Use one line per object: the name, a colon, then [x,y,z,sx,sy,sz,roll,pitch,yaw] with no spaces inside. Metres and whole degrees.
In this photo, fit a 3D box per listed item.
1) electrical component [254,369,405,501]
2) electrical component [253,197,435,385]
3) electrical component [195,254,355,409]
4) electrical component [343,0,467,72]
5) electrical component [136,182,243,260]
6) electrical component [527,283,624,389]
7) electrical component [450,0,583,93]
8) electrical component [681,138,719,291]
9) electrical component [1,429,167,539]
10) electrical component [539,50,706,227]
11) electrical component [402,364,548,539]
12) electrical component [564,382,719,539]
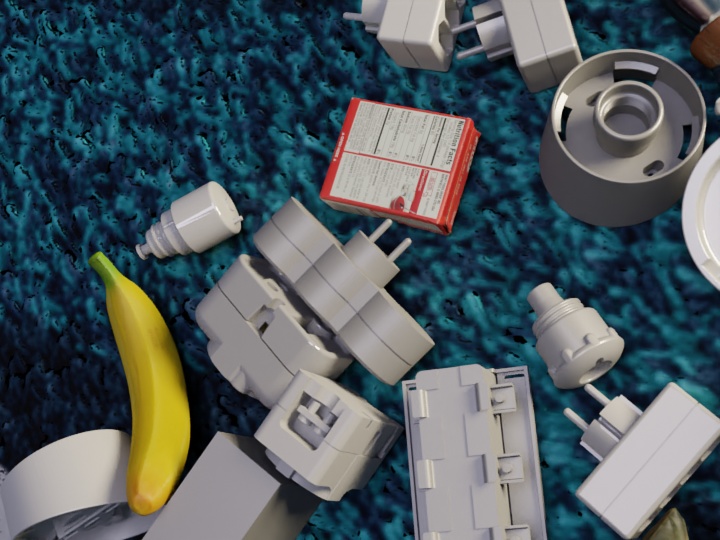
electrical component: [-0.019,0.101,0.651,0.050,0.089,0.055,35,90,23]
electrical component: [0.000,0.000,0.688,0.073,0.052,0.138,-45,67,4]
electrical component: [-0.058,0.044,0.693,0.059,0.054,0.095,-49,65,13]
electrical component: [0.026,-0.176,0.723,0.077,0.047,0.065,11,81,21]
electrical component: [-0.119,-0.030,0.744,0.078,0.040,0.040,-27,70,12]
electrical component: [0.123,0.036,0.641,0.048,0.048,0.062,-36,62,8]
electrical component: [0.096,-0.158,0.694,0.076,0.047,0.083,-17,72,15]
electrical component: [0.241,-0.031,0.602,0.108,0.060,0.108,0,90,26]
electrical component: [-0.178,0.149,0.693,0.099,0.099,0.064,-35,62,9]
electrical component: [0.160,-0.082,0.658,0.099,0.064,0.099,-3,69,7]
electrical component: [0.064,0.119,0.631,0.079,0.063,0.121,-9,74,17]
electrical component: [0.152,0.097,0.614,0.076,0.047,0.083,41,93,23]
